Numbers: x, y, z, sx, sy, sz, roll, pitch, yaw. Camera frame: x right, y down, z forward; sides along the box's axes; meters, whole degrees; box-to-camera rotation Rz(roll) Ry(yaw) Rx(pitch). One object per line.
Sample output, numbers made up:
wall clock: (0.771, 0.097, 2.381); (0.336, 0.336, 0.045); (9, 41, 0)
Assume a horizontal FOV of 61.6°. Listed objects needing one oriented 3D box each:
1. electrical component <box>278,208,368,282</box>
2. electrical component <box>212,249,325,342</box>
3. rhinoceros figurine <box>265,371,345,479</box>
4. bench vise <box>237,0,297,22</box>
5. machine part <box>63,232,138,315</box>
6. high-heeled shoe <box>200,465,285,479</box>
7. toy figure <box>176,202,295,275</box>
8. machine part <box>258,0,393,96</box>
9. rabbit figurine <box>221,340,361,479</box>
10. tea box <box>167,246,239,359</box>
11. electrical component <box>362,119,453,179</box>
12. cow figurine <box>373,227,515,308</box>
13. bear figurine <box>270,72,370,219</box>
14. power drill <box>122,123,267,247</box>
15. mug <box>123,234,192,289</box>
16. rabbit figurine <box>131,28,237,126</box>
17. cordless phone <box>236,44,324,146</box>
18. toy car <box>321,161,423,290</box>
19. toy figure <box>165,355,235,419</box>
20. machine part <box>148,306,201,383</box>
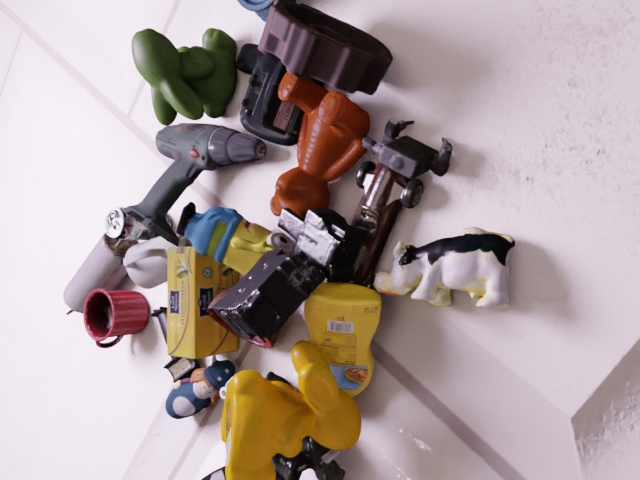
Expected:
electrical component: (-0.001, -0.002, 0.704); (0.119, 0.047, 0.074); (32, 112, 40)
electrical component: (-0.072, 0.068, 0.686); (0.058, 0.115, 0.134); (52, 155, -15)
rhinoceros figurine: (-0.040, 0.268, 0.745); (0.191, 0.112, 0.073); (44, 149, 43)
bench vise: (-0.079, -0.410, 0.729); (0.129, 0.240, 0.223); (50, 130, 21)
machine part: (-0.415, 0.062, 1.021); (0.243, 0.079, 0.079); (-47, 64, 24)
high-heeled shoe: (-0.069, 0.380, 0.748); (0.249, 0.086, 0.145); (-22, 54, 12)
toy figure: (-0.121, 0.006, 0.791); (0.180, 0.082, 0.089); (20, 127, -2)
machine part: (0.008, -0.247, 0.688); (0.179, 0.179, 0.056); (44, 125, 28)
rabbit figurine: (-0.029, 0.208, 0.661); (0.122, 0.173, 0.162); (-134, 54, -73)
tea box: (-0.184, 0.095, 0.850); (0.068, 0.098, 0.169); (-1, 89, 34)
electrical component: (0.115, -0.115, 0.675); (0.102, 0.078, 0.045); (37, 127, 29)
cow figurine: (0.145, 0.031, 0.646); (0.168, 0.068, 0.098); (3, 84, 30)
bear figurine: (-0.019, -0.108, 0.731); (0.120, 0.132, 0.195); (40, 104, 33)
power drill: (-0.212, -0.098, 0.860); (0.232, 0.086, 0.207); (24, 84, 37)
mug: (-0.271, 0.027, 0.912); (0.107, 0.109, 0.081); (-23, 71, 18)
rabbit figurine: (-0.227, -0.261, 0.851); (0.121, 0.170, 0.159); (-3, 86, 35)
cordless phone: (-0.088, -0.234, 0.820); (0.184, 0.088, 0.146); (29, 101, 42)
toy car: (0.064, -0.010, 0.715); (0.089, 0.053, 0.202); (29, 103, 29)
toy figure: (-0.193, 0.243, 0.873); (0.154, 0.064, 0.058); (-39, 39, 30)
machine part: (-0.253, 0.178, 0.930); (0.084, 0.039, 0.139); (-44, 67, 34)
